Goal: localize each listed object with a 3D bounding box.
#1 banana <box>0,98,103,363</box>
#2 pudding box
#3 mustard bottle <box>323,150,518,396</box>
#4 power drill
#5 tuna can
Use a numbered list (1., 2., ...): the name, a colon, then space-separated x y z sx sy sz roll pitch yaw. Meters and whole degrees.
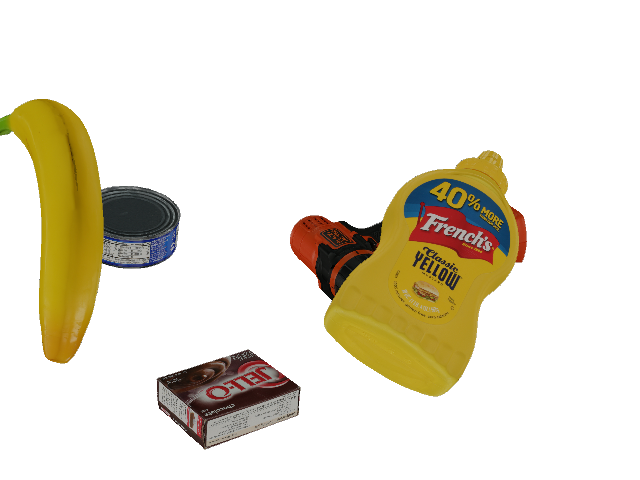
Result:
1. banana: -0.157 -0.023 0.641 0.037 0.198 0.070 9 -46 -35
2. pudding box: -0.090 0.153 1.041 0.113 0.039 0.090 -17 29 -34
3. mustard bottle: 0.084 0.007 0.737 0.096 0.191 0.058 31 -34 2
4. power drill: 0.087 0.010 0.951 0.187 0.057 0.185 -15 30 -22
5. tuna can: -0.166 -0.012 0.928 0.086 0.034 0.086 7 32 -4
